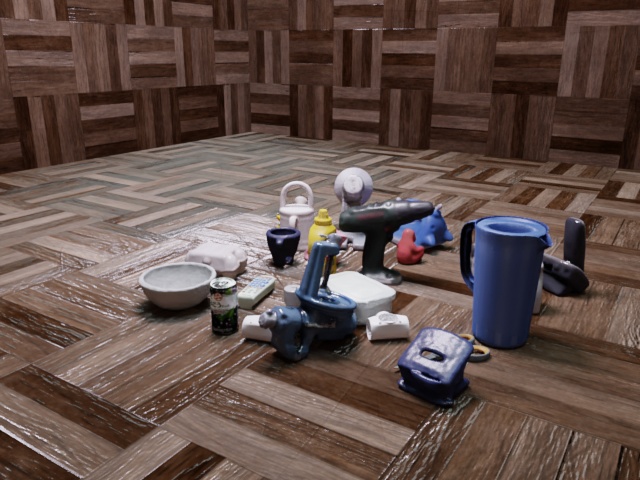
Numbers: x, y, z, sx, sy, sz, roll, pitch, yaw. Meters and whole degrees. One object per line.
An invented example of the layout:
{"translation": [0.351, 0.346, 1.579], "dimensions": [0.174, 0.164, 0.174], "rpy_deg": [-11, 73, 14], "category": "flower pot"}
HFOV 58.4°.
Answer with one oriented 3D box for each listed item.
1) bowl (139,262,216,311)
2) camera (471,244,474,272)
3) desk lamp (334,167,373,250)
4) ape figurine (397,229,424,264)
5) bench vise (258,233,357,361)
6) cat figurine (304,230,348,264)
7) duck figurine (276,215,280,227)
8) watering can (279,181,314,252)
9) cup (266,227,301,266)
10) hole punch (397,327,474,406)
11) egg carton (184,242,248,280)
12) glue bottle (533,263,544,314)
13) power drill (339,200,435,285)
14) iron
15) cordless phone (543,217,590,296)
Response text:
{"translation": [-0.312, 0.110, 1.268], "dimensions": [0.167, 0.075, 0.167], "rpy_deg": [0, 18, 0], "category": "bowl"}
{"translation": [0.438, 0.059, 1.401], "dimensions": [0.136, 0.101, 0.143], "rpy_deg": [1, 18, 2], "category": "camera"}
{"translation": [0.098, -0.101, 1.695], "dimensions": [0.118, 0.214, 0.203], "rpy_deg": [1, 18, 3], "category": "desk lamp"}
{"translation": [0.239, 0.014, 1.544], "dimensions": [0.076, 0.092, 0.077], "rpy_deg": [-14, 23, -37], "category": "ape figurine"}
{"translation": [-0.010, 0.105, 1.060], "dimensions": [0.121, 0.220, 0.208], "rpy_deg": [13, 22, 33], "category": "bench vise"}
{"translation": [0.014, 0.005, 1.525], "dimensions": [0.067, 0.118, 0.127], "rpy_deg": [-14, 23, -37], "category": "cat figurine"}
{"translation": [-0.092, -0.059, 1.769], "dimensions": [0.105, 0.086, 0.077], "rpy_deg": [-11, 21, -30], "category": "duck figurine"}
{"translation": [-0.068, -0.076, 1.647], "dimensions": [0.101, 0.194, 0.172], "rpy_deg": [-5, 19, -15], "category": "watering can"}
{"translation": [-0.097, 0.025, 1.500], "dimensions": [0.091, 0.095, 0.118], "rpy_deg": [1, 18, 3], "category": "cup"}
{"translation": [0.193, 0.208, 0.958], "dimensions": [0.108, 0.091, 0.101], "rpy_deg": [16, 24, 39], "category": "hole punch"}
{"translation": [-0.263, 0.054, 1.448], "dimensions": [0.150, 0.069, 0.107], "rpy_deg": [6, 19, 16], "category": "egg carton"}
{"translation": [0.465, 0.070, 1.254], "dimensions": [0.037, 0.173, 0.078], "rpy_deg": [0, 18, 0], "category": "glue bottle"}
{"translation": [0.160, 0.000, 1.401], "dimensions": [0.229, 0.208, 0.076], "rpy_deg": [4, 19, 10], "category": "power drill"}
{"translation": [0.268, -0.061, 1.694], "dimensions": [0.119, 0.141, 0.257], "rpy_deg": [-14, 23, -37], "category": "iron"}
{"translation": [0.573, 0.026, 1.368], "dimensions": [0.094, 0.185, 0.147], "rpy_deg": [-10, 21, -28], "category": "cordless phone"}
